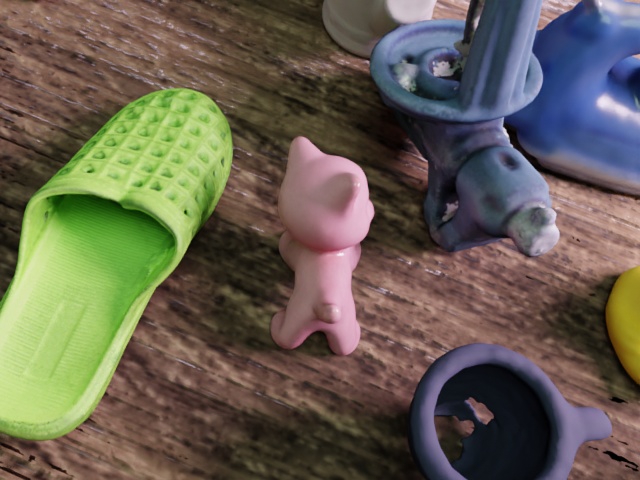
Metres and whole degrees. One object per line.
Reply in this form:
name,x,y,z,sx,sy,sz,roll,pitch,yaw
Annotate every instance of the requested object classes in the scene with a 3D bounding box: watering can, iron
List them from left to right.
watering can,0.064,-0.241,0.452,0.101,0.194,0.172,-18,69,-14
iron,0.280,-0.116,0.452,0.258,0.141,0.119,18,65,1

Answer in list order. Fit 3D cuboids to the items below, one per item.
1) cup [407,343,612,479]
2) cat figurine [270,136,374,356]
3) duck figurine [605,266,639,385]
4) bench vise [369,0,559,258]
cup,0.103,0.118,0.351,0.118,0.095,0.091,0,66,-7
cat figurine,0.003,0.001,0.378,0.067,0.118,0.128,2,66,-6
duck figurine,0.258,0.056,0.402,0.077,0.086,0.104,7,65,-4
bench vise,0.120,-0.103,0.383,0.122,0.220,0.207,-33,73,-19
